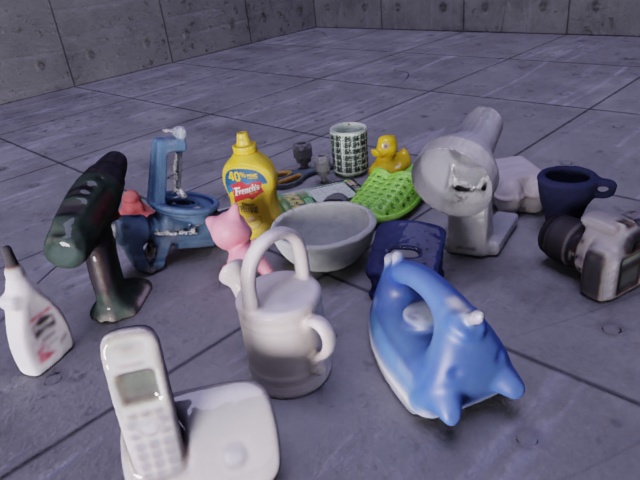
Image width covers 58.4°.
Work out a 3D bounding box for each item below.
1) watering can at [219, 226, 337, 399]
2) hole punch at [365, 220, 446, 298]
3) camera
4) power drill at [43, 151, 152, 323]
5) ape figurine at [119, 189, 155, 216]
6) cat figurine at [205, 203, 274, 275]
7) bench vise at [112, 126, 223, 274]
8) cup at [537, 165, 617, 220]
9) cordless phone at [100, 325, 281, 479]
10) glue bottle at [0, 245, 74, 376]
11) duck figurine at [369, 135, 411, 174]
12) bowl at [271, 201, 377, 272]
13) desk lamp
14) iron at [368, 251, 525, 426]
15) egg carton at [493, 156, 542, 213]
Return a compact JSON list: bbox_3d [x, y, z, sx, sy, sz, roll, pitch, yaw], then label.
[{"bbox_3d":[-0.052,0.074,0.658,0.172,0.194,0.101,6,30,23],"label":"watering can"},{"bbox_3d":[0.125,0.031,0.815,0.108,0.091,0.101,5,30,20],"label":"hole punch"},{"bbox_3d":[0.392,-0.001,0.807,0.143,0.101,0.136,-21,31,-25],"label":"camera"},{"bbox_3d":[-0.314,0.001,0.837,0.075,0.209,0.229,-4,28,5],"label":"power drill"},{"bbox_3d":[-0.345,-0.049,1.064,0.078,0.092,0.076,-8,28,-3],"label":"ape figurine"},{"bbox_3d":[-0.126,0.003,0.892,0.067,0.118,0.127,-23,32,-28],"label":"cat figurine"},{"bbox_3d":[-0.255,-0.064,0.936,0.121,0.220,0.208,15,35,35],"label":"bench vise"},{"bbox_3d":[0.410,-0.062,0.926,0.117,0.095,0.092,8,31,26],"label":"cup"},{"bbox_3d":[-0.119,0.155,0.530,0.148,0.185,0.094,-13,28,-11],"label":"cordless phone"},{"bbox_3d":[-0.372,0.085,0.730,0.037,0.173,0.078,3,29,18],"label":"glue bottle"},{"bbox_3d":[0.148,-0.183,1.220,0.105,0.086,0.077,-24,32,-30],"label":"duck figurine"},{"bbox_3d":[0.008,0.003,0.909,0.167,0.075,0.167,-5,28,3],"label":"bowl"},{"bbox_3d":[0.229,-0.084,0.877,0.117,0.214,0.204,11,32,30],"label":"desk lamp"},{"bbox_3d":[0.116,0.085,0.660,0.119,0.142,0.257,-16,29,-17],"label":"iron"},{"bbox_3d":[0.347,-0.101,1.040,0.107,0.069,0.150,-9,28,-5],"label":"egg carton"}]
